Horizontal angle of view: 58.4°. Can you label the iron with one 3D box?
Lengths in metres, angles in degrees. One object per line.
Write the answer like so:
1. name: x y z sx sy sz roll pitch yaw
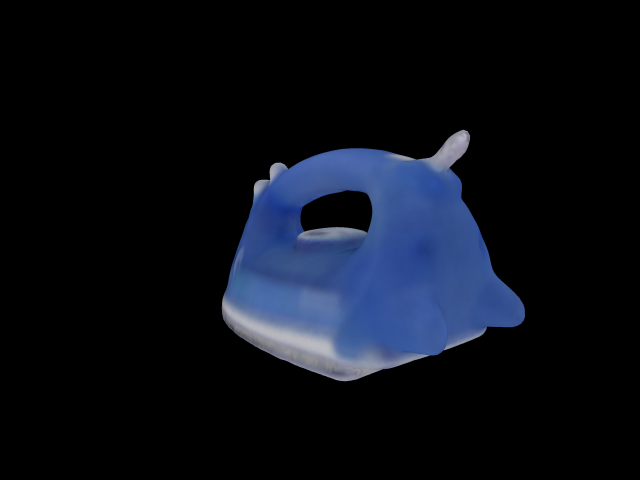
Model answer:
1. iron: 0.004 0.001 0.400 0.119 0.141 0.257 -6 9 -42
